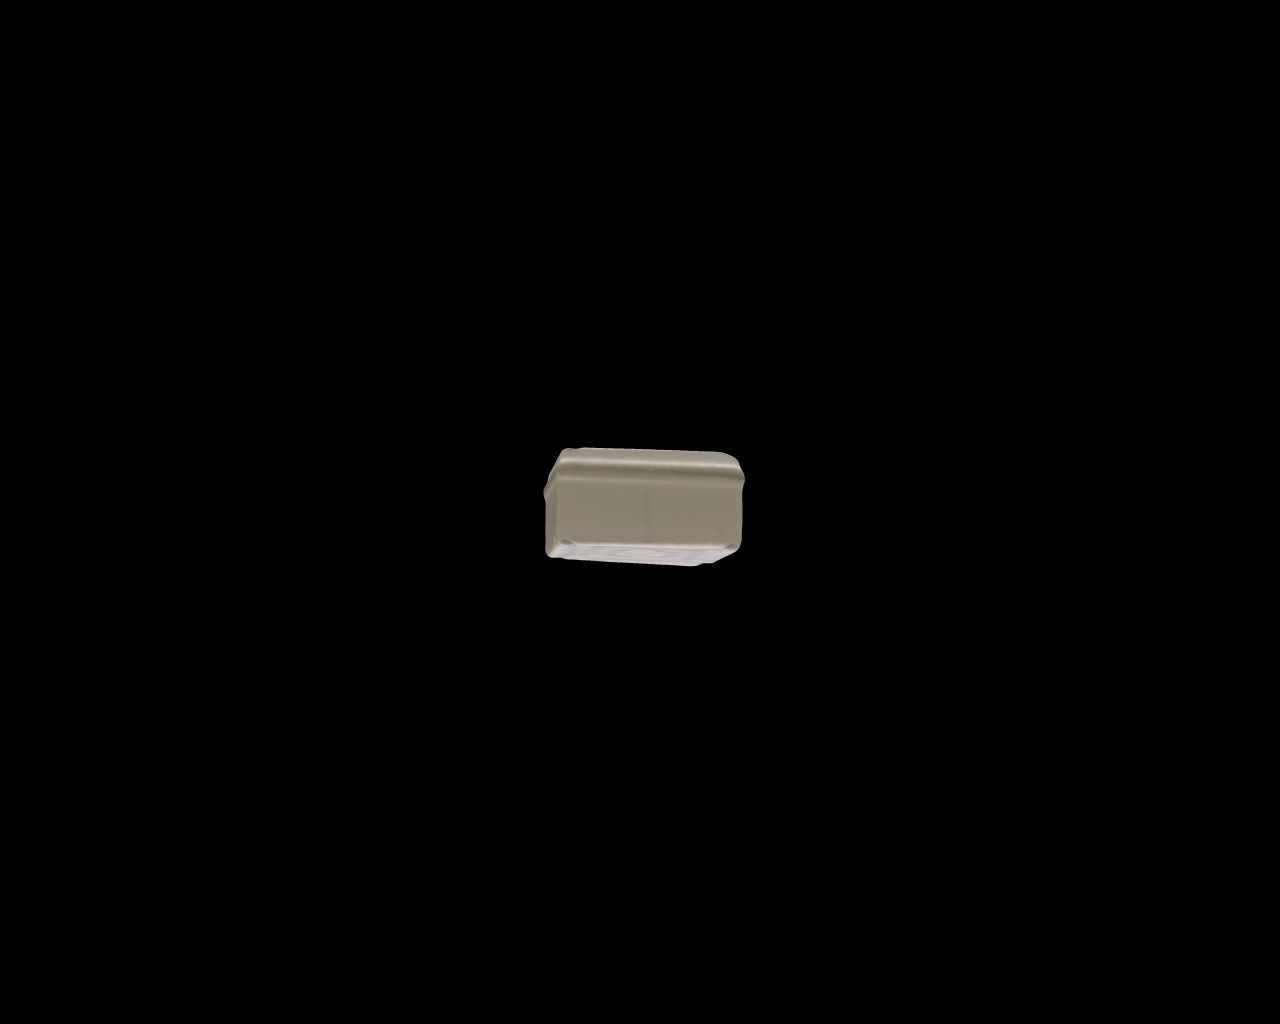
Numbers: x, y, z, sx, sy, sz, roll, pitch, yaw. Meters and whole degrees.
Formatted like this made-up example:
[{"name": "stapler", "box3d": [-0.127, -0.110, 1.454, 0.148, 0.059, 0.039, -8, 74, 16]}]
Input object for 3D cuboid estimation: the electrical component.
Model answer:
[{"name": "electrical component", "box3d": [0.001, -0.003, 0.650, 0.113, 0.057, 0.078, 2, -11, -12]}]
